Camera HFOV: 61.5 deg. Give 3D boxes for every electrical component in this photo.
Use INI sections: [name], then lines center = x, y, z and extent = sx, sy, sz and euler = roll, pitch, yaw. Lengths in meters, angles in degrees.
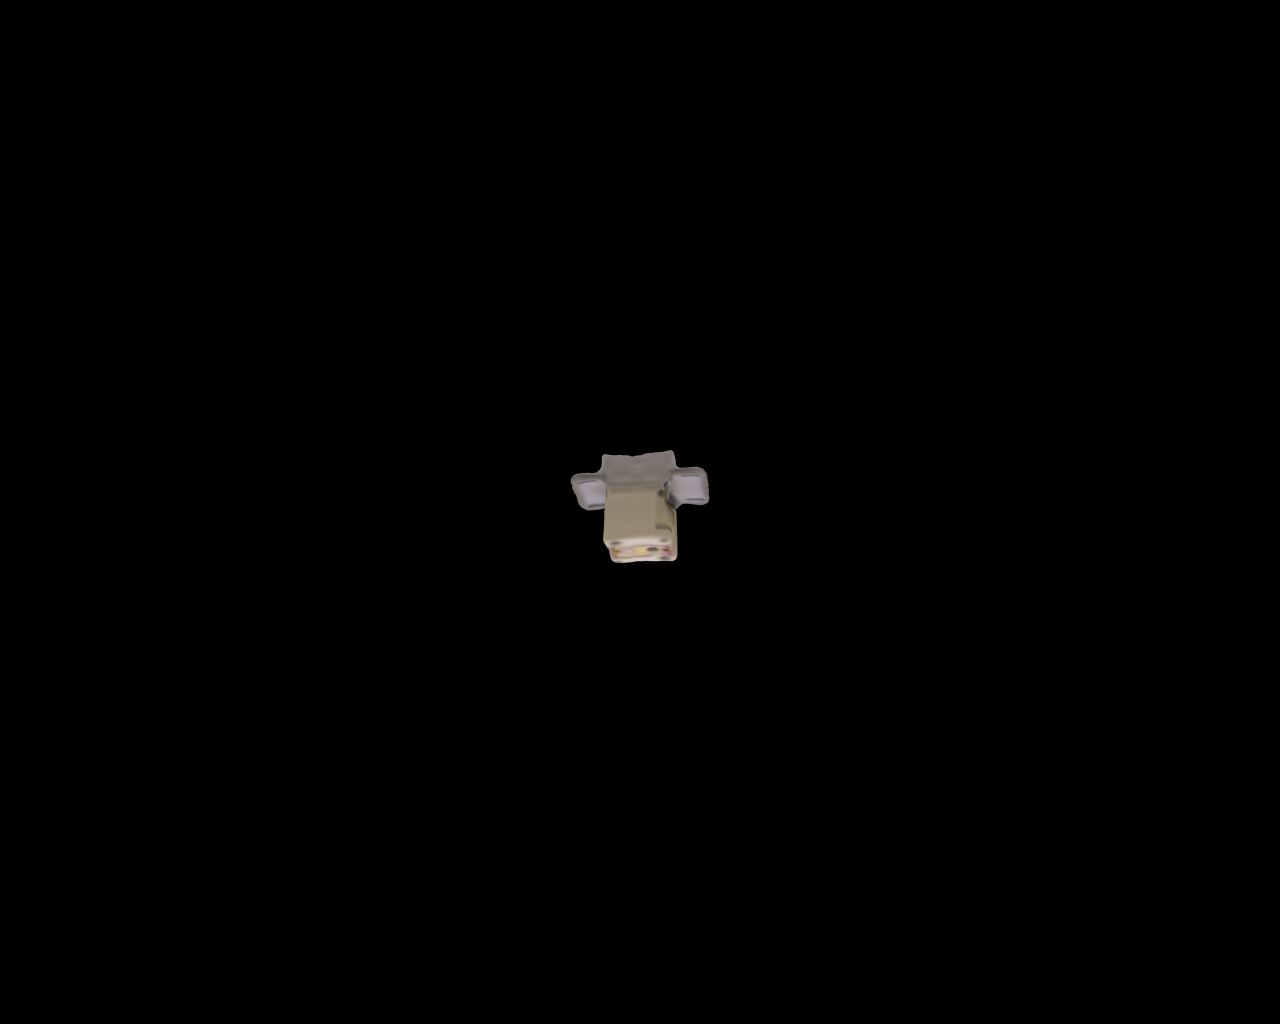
[electrical component]
center = 0.001, -0.003, 0.650
extent = 0.081, 0.064, 0.042
euler = -4, -28, 7
